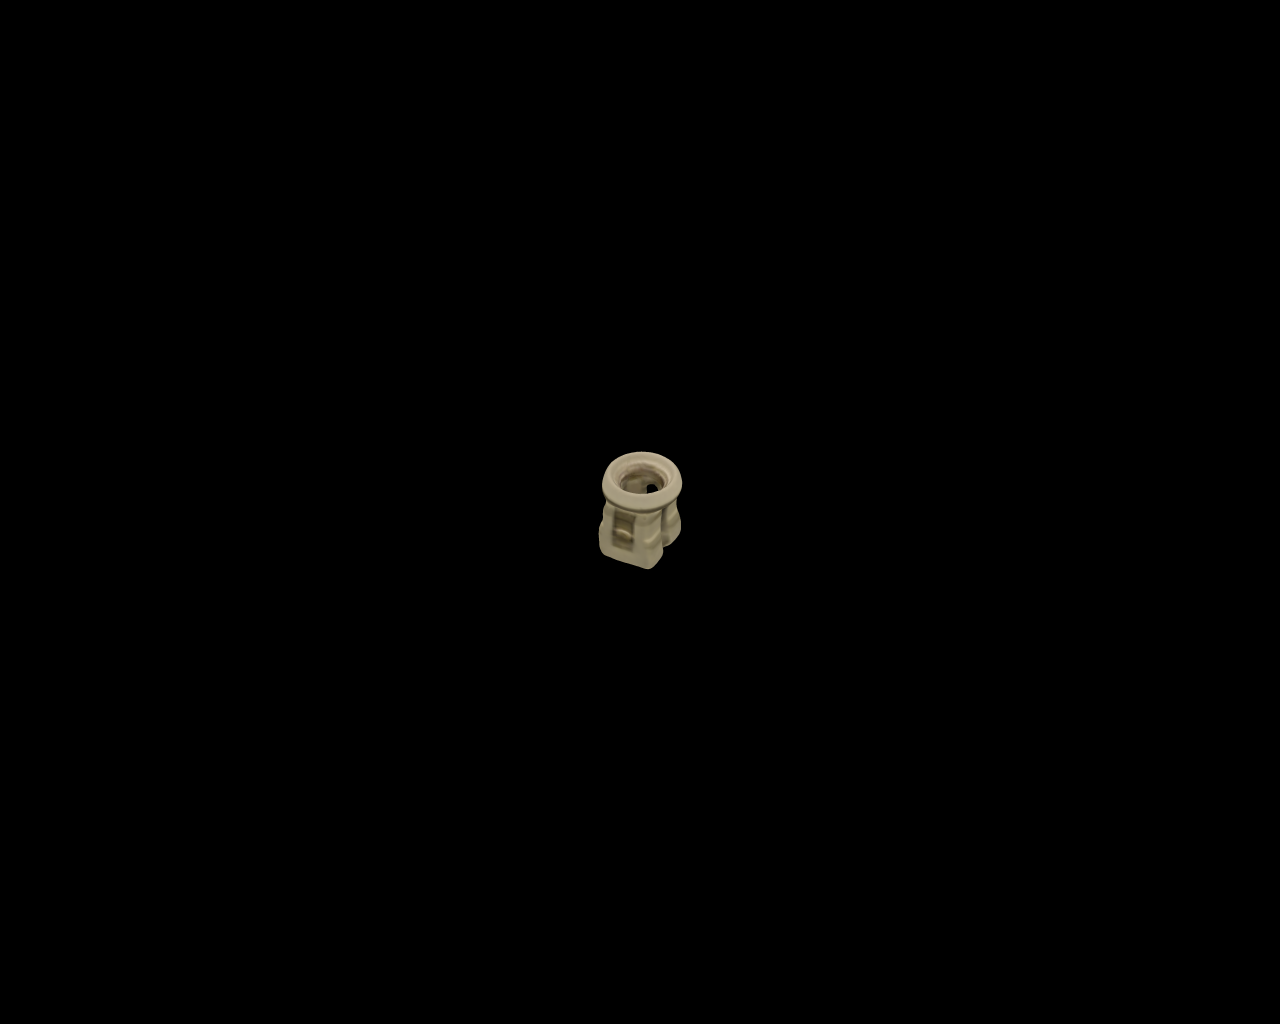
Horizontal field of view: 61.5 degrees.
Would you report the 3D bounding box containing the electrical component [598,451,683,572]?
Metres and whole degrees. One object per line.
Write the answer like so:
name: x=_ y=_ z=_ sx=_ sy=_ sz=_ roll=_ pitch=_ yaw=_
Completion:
electrical component: x=0.001 y=-0.003 z=0.650 sx=0.048 sy=0.055 sz=0.066 roll=17 pitch=42 yaw=21
